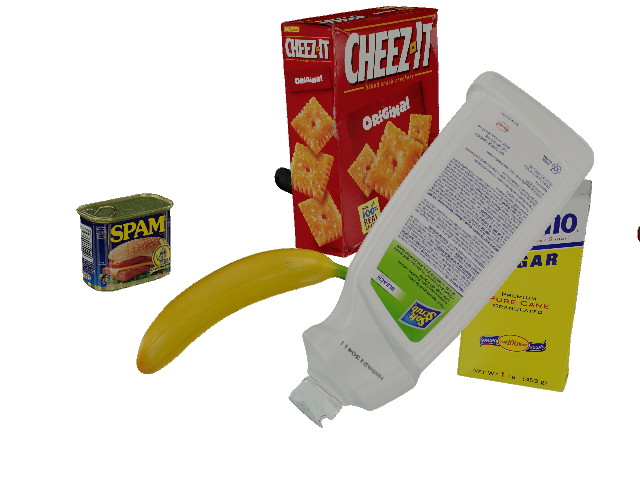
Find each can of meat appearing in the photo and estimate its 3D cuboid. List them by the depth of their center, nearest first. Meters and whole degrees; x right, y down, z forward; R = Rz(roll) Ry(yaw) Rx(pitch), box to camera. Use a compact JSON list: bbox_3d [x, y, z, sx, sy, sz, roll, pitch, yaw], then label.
[{"bbox_3d":[-0.210,0.002,1.156,0.101,0.084,0.058,-15,25,-40],"label":"can of meat"}]

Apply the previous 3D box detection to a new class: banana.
[{"bbox_3d":[-0.071,0.051,0.855,0.198,0.069,0.037,-23,34,8],"label":"banana"}]

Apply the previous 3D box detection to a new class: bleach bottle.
[{"bbox_3d":[0.066,0.013,0.701,0.102,0.250,0.068,40,-10,10],"label":"bleach bottle"}]

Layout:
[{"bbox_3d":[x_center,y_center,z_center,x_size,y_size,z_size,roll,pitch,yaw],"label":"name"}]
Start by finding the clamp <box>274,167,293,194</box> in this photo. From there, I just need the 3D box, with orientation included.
[{"bbox_3d":[0.054,-0.032,1.219,0.164,0.210,0.036,-14,-38,-25],"label":"clamp"}]

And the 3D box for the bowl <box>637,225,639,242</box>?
[{"bbox_3d":[0.421,0.022,1.146,0.162,0.055,0.162,-1,25,0],"label":"bowl"}]

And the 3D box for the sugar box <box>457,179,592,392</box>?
[{"bbox_3d":[0.168,0.033,0.885,0.093,0.176,0.048,7,24,14],"label":"sugar box"}]

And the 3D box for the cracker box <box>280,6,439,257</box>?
[{"bbox_3d":[0.046,-0.108,1.020,0.072,0.214,0.163,12,22,39],"label":"cracker box"}]
